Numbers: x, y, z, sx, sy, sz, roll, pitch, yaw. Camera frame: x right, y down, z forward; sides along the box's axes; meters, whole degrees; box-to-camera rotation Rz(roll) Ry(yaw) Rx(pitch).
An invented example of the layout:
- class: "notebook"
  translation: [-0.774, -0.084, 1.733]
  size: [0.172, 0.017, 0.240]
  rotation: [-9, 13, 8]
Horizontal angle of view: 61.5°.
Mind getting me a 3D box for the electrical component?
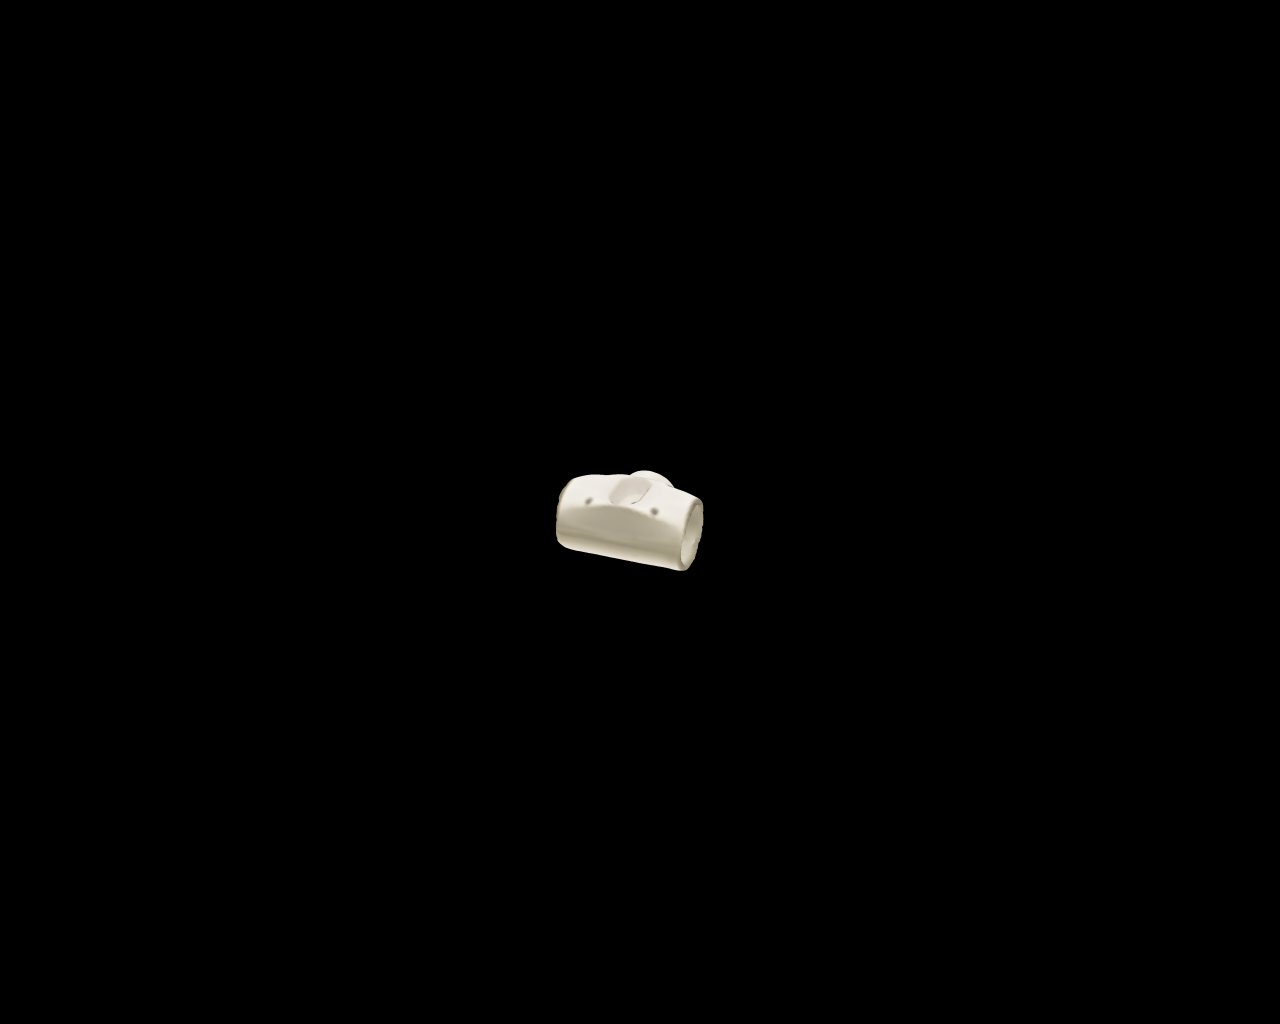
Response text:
- class: "electrical component"
  translation: [0.001, -0.003, 0.650]
  size: [0.077, 0.043, 0.079]
  rotation: [11, 32, 18]
